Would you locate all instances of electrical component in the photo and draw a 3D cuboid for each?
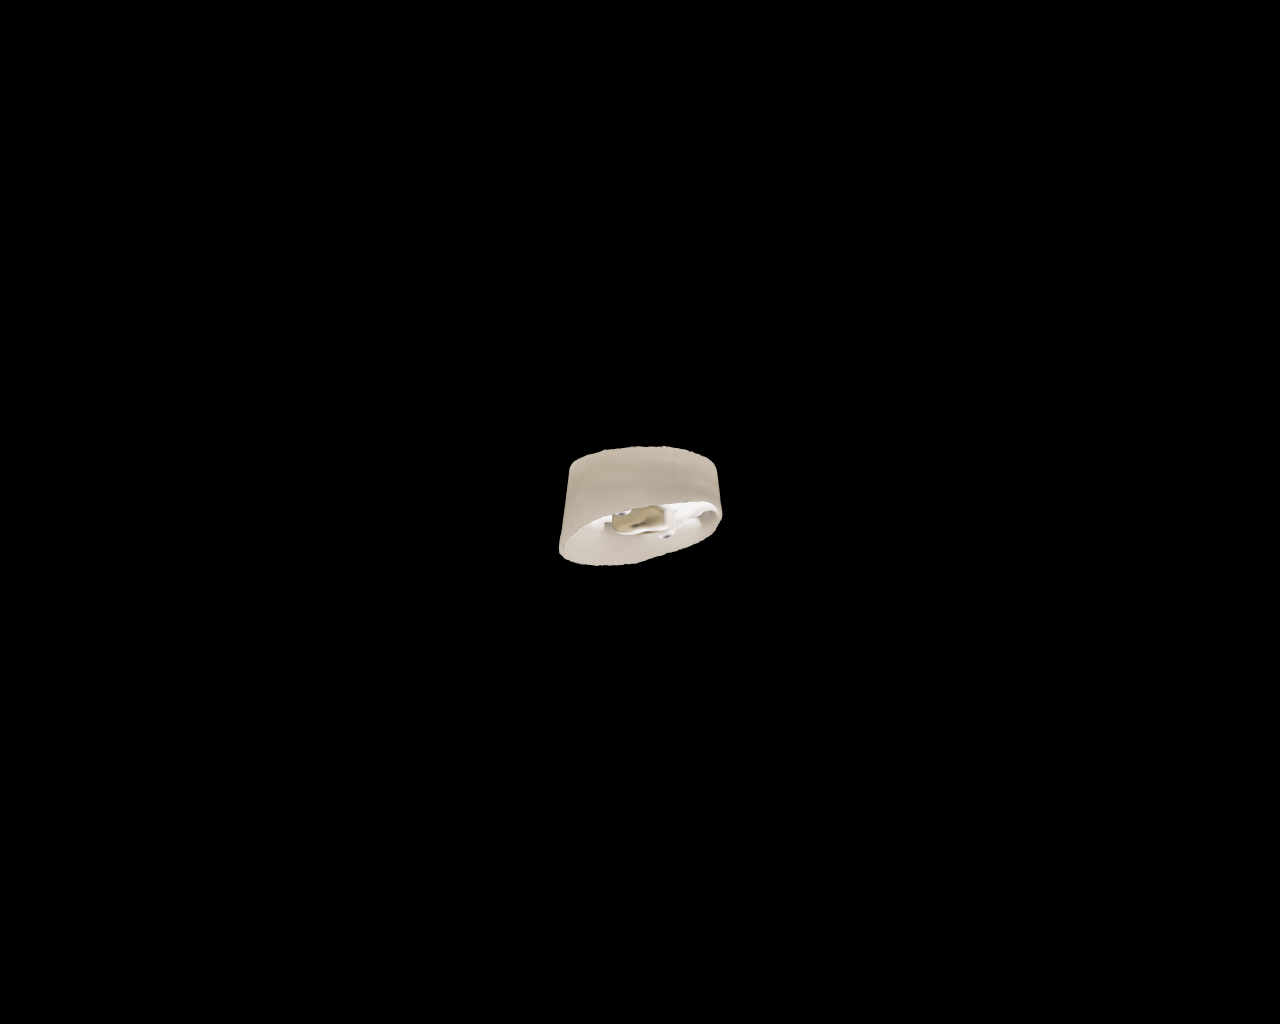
[{"bbox_3d":[0.001,-0.003,0.650,0.099,0.064,0.099,0,-15,0],"label":"electrical component"}]
